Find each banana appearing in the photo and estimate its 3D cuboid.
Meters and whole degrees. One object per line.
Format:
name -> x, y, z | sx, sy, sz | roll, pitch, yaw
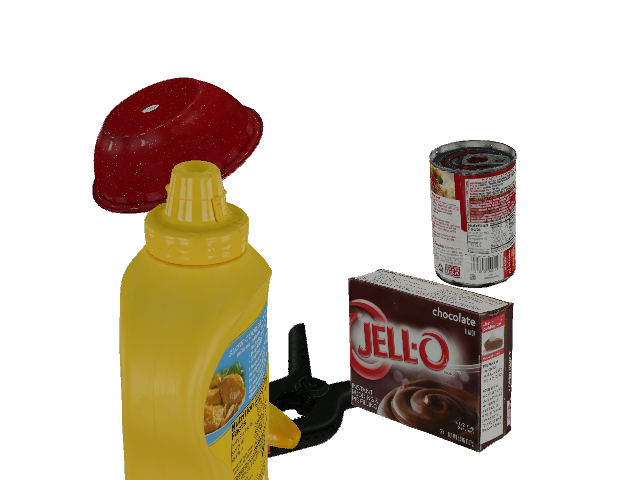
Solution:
banana -> -0.082, 0.106, 0.849 | 0.069, 0.037, 0.198 | -9, 29, -22

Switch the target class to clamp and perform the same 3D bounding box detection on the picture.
clamp -> 0.002, 0.160, 1.084 | 0.165, 0.036, 0.209 | 15, 30, 21

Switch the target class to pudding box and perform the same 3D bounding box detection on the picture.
pudding box -> 0.068, 0.073, 0.681 | 0.114, 0.090, 0.039 | 12, 21, 43

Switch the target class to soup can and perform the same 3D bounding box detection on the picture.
soup can -> 0.123, -0.021, 0.855 | 0.068, 0.102, 0.068 | -4, 25, 2

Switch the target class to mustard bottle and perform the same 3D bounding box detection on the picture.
mustard bottle -> -0.051, 0.059, 0.448 | 0.058, 0.192, 0.096 | 9, 25, 14

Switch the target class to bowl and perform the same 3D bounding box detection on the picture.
bowl -> -0.133, -0.092, 0.913 | 0.162, 0.055, 0.162 | -17, 33, 11
